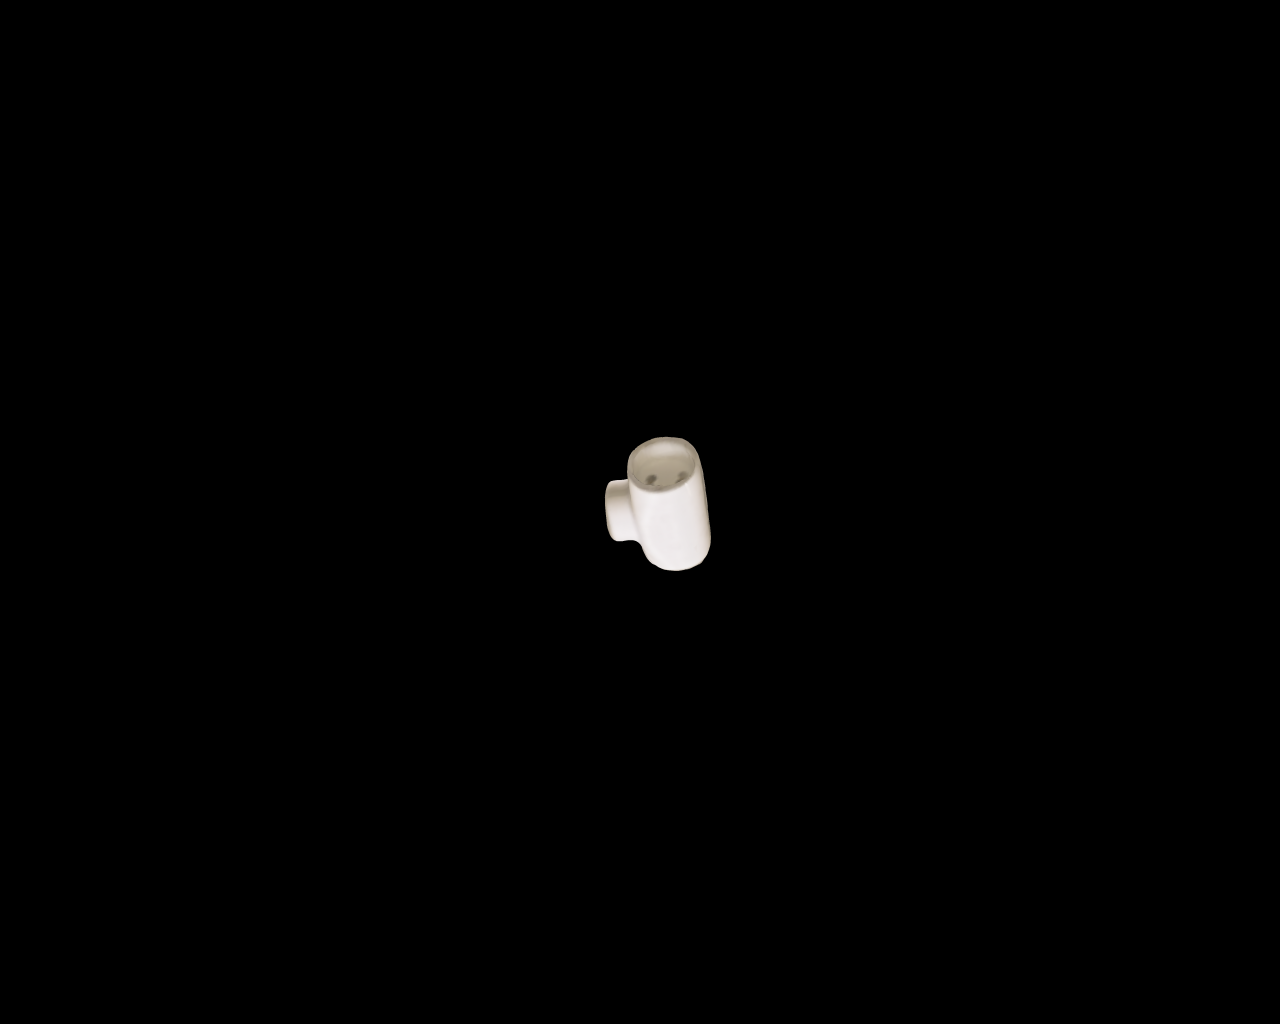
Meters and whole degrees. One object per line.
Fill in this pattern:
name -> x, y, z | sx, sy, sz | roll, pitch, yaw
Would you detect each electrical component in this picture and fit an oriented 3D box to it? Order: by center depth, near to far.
electrical component -> 0.001, -0.003, 0.650 | 0.079, 0.044, 0.077 | -5, -40, 6
